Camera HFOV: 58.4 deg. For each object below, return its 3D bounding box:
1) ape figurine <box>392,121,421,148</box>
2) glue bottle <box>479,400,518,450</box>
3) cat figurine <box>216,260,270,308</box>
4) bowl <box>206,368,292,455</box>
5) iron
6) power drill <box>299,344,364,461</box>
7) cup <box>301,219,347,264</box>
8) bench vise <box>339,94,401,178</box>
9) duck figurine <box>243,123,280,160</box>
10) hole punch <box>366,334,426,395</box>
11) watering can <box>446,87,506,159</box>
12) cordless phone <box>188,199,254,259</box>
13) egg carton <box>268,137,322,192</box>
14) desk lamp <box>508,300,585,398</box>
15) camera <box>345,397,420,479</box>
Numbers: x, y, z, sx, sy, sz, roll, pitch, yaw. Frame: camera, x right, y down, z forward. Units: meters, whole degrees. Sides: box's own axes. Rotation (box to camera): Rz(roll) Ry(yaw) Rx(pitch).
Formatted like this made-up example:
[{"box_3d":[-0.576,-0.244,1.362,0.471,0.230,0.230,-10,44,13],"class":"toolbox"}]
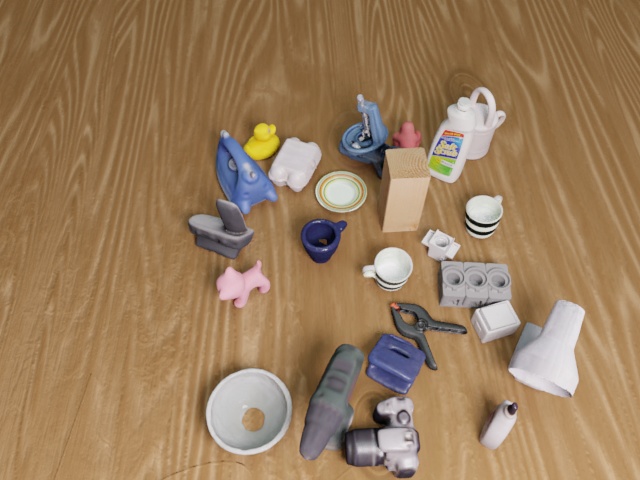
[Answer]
[{"box_3d":[0.232,-0.278,1.522,0.077,0.092,0.076,8,57,5],"class":"ape figurine"},{"box_3d":[0.344,0.336,1.075,0.037,0.173,0.078,23,60,14],"class":"glue bottle"},{"box_3d":[-0.176,0.091,1.264,0.128,0.118,0.067,-35,63,-21],"class":"cat figurine"},{"box_3d":[-0.136,0.345,1.126,0.167,0.075,0.167,0,57,0],"class":"bowl"},{"box_3d":[-0.208,-0.195,1.436,0.119,0.141,0.257,-26,61,-16],"class":"iron"},{"box_3d":[0.021,0.318,1.064,0.075,0.208,0.230,17,59,11],"class":"power drill"},{"box_3d":[0.012,0.005,1.335,0.118,0.095,0.091,-31,62,-19],"class":"cup"},{"box_3d":[0.149,-0.264,1.436,0.207,0.220,0.121,13,58,8],"class":"bench vise"},{"box_3d":[-0.157,-0.268,1.517,0.105,0.086,0.077,-32,62,-19],"class":"duck figurine"},{"box_3d":[0.156,0.246,1.182,0.108,0.091,0.101,25,60,15],"class":"hole punch"},{"box_3d":[0.401,-0.304,1.479,0.173,0.194,0.100,-37,64,-22],"class":"watering can"},{"box_3d":[-0.234,-0.050,1.316,0.147,0.185,0.094,15,58,10],"class":"cordless phone"},{"box_3d":[-0.062,-0.197,1.481,0.107,0.069,0.150,17,59,11],"class":"egg carton"},{"box_3d":[0.444,0.221,1.127,0.117,0.214,0.203,24,60,15],"class":"desk lamp"},{"box_3d":[0.115,0.375,1.092,0.137,0.101,0.143,-2,57,-2],"class":"camera"}]
